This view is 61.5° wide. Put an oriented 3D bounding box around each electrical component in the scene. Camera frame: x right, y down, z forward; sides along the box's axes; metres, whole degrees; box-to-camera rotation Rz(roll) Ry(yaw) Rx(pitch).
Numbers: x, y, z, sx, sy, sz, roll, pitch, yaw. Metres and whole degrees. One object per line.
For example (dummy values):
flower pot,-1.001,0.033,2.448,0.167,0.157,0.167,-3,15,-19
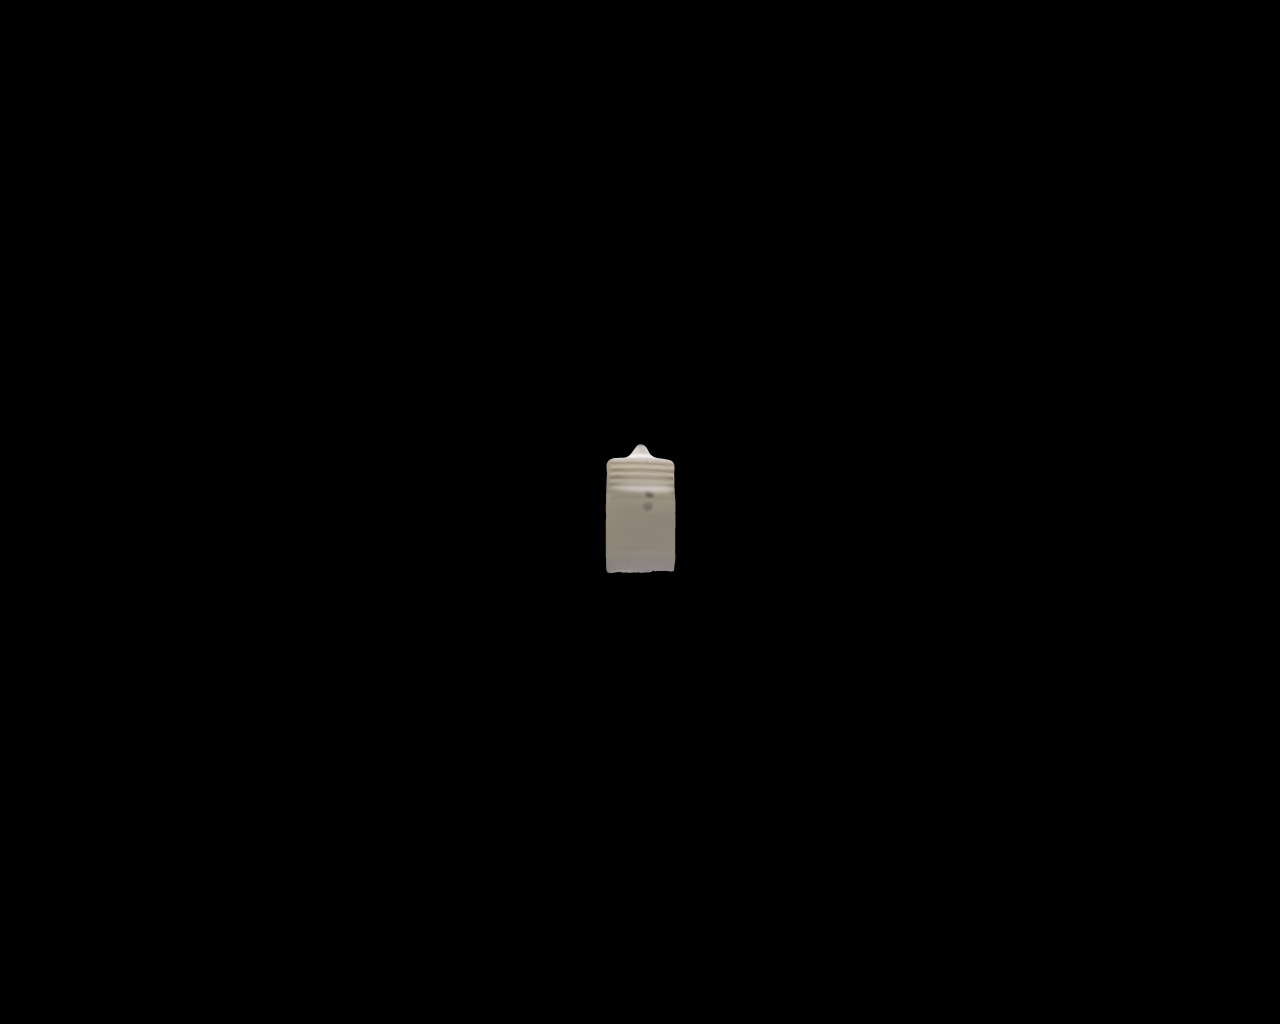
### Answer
electrical component,0.001,-0.003,0.650,0.043,0.081,0.043,0,-5,0
